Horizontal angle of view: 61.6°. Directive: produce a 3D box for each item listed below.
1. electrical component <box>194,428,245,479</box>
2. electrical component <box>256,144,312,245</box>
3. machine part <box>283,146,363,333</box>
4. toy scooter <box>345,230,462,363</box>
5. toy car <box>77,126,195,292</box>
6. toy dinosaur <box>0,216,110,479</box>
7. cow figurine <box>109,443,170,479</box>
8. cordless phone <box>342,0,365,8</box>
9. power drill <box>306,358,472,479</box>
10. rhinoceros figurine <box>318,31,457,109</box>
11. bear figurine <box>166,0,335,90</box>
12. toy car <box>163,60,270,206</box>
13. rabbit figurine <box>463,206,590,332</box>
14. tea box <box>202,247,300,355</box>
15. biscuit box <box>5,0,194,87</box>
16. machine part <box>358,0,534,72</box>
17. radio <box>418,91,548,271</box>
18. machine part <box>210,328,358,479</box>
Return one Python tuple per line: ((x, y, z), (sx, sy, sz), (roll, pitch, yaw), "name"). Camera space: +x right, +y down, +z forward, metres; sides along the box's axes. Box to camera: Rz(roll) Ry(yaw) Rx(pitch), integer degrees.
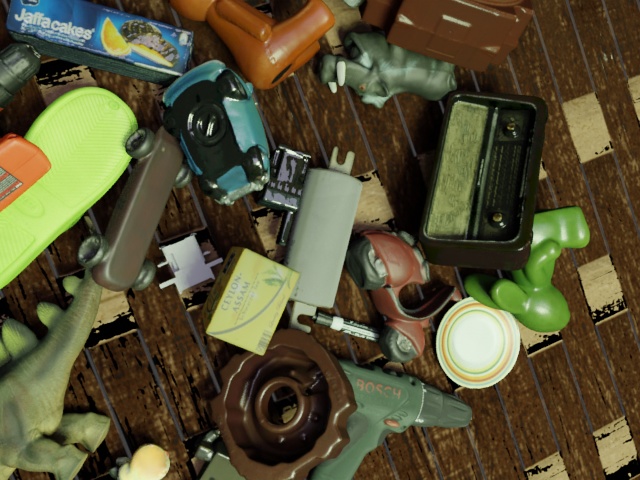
((-0.115, 0.285, 0.683), (0.102, 0.045, 0.078), (23, 102, -10), "electrical component")
((-0.052, -0.056, 0.684), (0.048, 0.075, 0.119), (17, 89, -13), "electrical component")
((-0.001, -0.002, 0.692), (0.079, 0.079, 0.243), (16, 87, -12), "machine part")
((0.120, 0.061, 0.721), (0.135, 0.075, 0.183), (-22, 93, -19), "toy scooter")
((-0.213, -0.038, 0.629), (0.089, 0.053, 0.202), (36, 63, -51), "toy car")
((-0.348, 0.202, 0.599), (0.198, 0.105, 0.471), (35, 79, -8), "toy dinosaur")
((-0.247, 0.317, 0.635), (0.068, 0.098, 0.167), (45, 62, -3), "cow figurine")
((-0.015, -0.333, 0.647), (0.089, 0.146, 0.184), (-35, 84, -33), "cordless phone")
((0.071, 0.270, 0.706), (0.232, 0.086, 0.207), (27, 88, -10), "power drill")
((0.091, -0.231, 0.722), (0.190, 0.073, 0.112), (3, 96, -14), "rhinoceros figurine")
((-0.098, -0.284, 0.654), (0.132, 0.120, 0.196), (-42, 93, -13), "bear figurine")
((-0.108, -0.127, 0.651), (0.109, 0.103, 0.161), (-27, 89, 23), "toy car")
((0.288, 0.049, 0.731), (0.159, 0.121, 0.170), (-13, 92, -15), "rabbit figurine")
((-0.087, 0.063, 0.624), (0.068, 0.170, 0.098), (25, 83, -12), "tea box")
((-0.256, -0.239, 0.642), (0.203, 0.063, 0.059), (12, 86, -13), "biscuit box")
((0.153, -0.315, 0.675), (0.201, 0.087, 0.201), (13, 48, -12), "machine part")
((0.213, -0.078, 0.692), (0.131, 0.073, 0.229), (8, 70, 20), "radio")
((-0.043, 0.198, 0.648), (0.179, 0.056, 0.179), (-7, 67, 18), "machine part")
